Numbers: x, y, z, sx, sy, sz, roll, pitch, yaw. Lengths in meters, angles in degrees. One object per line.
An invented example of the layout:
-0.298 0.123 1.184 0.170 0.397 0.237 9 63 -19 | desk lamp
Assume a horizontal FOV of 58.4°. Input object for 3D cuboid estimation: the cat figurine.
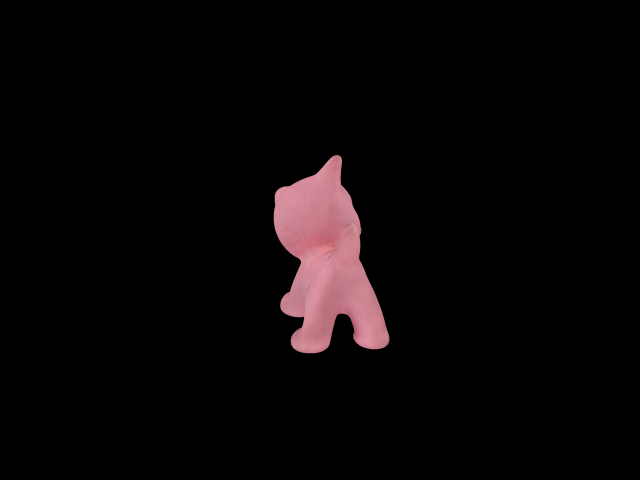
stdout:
0.004 0.001 0.400 0.067 0.118 0.127 -4 15 -13 | cat figurine
